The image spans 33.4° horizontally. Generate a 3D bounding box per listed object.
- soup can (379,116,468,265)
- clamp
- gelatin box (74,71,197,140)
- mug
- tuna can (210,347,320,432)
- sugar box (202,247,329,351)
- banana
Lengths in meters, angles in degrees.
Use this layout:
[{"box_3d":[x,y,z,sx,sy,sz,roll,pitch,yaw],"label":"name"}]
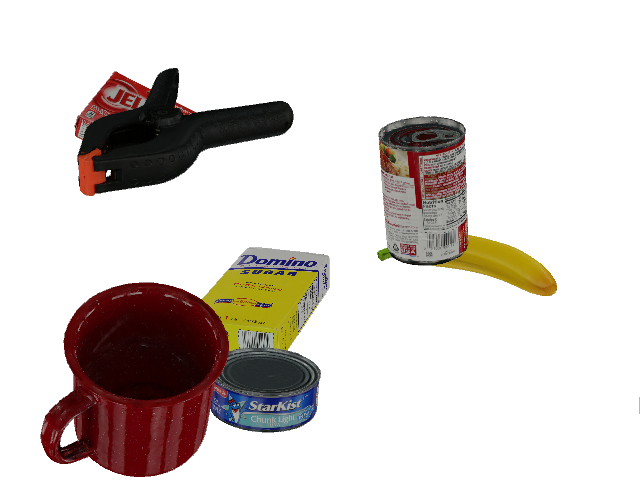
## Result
[{"box_3d":[0.084,-0.039,0.850,0.068,0.102,0.068,-5,26,2],"label":"soup can"},{"box_3d":[-0.116,-0.081,0.760,0.120,0.039,0.171,21,33,36],"label":"clamp"},{"box_3d":[-0.162,-0.103,0.947,0.089,0.073,0.030,28,-45,-2],"label":"gelatin box"},{"box_3d":[-0.112,0.091,0.626,0.093,0.082,0.117,36,48,23],"label":"mug"},{"box_3d":[-0.044,0.115,0.825,0.086,0.034,0.086,4,17,-1],"label":"tuna can"},{"box_3d":[-0.057,0.060,1.042,0.093,0.048,0.176,6,26,14],"label":"sugar box"},{"box_3d":[0.162,0.023,1.120,0.198,0.037,0.069,10,38,31],"label":"banana"}]
